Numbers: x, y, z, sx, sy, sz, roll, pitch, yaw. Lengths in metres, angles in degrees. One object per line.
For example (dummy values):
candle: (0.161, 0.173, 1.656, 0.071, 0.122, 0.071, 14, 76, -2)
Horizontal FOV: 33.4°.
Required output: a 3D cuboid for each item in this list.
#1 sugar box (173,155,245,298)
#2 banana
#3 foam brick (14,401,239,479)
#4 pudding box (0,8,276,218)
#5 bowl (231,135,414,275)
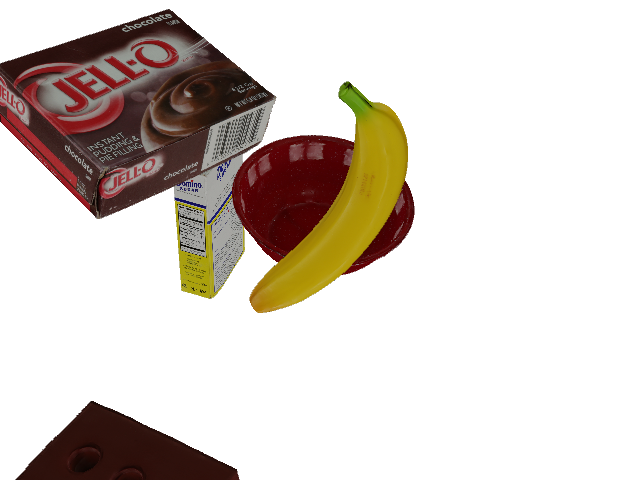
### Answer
sugar box: (-0.118, -0.032, 1.142, 0.048, 0.176, 0.093, 13, 42, 15)
banana: (0.012, -0.021, 0.721, 0.069, 0.198, 0.037, 15, 36, -12)
foam brick: (-0.075, 0.112, 0.433, 0.078, 0.051, 0.052, 19, 44, 24)
pudding box: (-0.094, -0.068, 0.543, 0.113, 0.039, 0.090, -28, 60, -39)
bowl: (0.000, -0.021, 0.952, 0.162, 0.162, 0.055, 0, -43, -10)
